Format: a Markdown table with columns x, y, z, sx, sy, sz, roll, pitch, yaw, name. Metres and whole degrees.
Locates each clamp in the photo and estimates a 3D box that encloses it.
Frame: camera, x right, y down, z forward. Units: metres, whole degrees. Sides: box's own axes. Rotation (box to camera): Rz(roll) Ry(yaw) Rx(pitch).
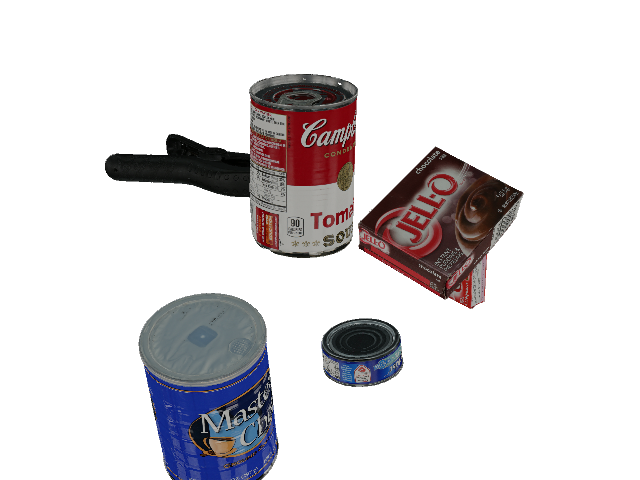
| x | y | z | sx | sy | sz | roll | pitch | yaw | name |
| --- | --- | --- | --- | --- | --- | --- | --- | --- | --- |
| -0.111 | -0.066 | 0.995 | 0.172 | 0.039 | 0.120 | 13 | 27 | 31 | clamp |

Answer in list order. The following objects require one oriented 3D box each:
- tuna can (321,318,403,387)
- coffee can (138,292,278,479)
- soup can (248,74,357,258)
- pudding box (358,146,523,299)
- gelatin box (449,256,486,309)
| x | y | z | sx | sy | sz | roll | pitch | yaw | name |
| --- | --- | --- | --- | --- | --- | --- | --- | --- | --- |
| 0.044 | 0.117 | 1.130 | 0.086 | 0.034 | 0.086 | -5 | 26 | 2 | tuna can |
| -0.091 | 0.130 | 0.895 | 0.103 | 0.140 | 0.103 | -2 | 39 | 2 | coffee can |
| -0.011 | -0.048 | 0.684 | 0.068 | 0.102 | 0.068 | 1 | 25 | 0 | soup can |
| 0.099 | -0.016 | 0.879 | 0.090 | 0.039 | 0.113 | 31 | 56 | 24 | pudding box |
| 0.166 | 0.029 | 1.299 | 0.030 | 0.089 | 0.073 | -23 | 34 | -34 | gelatin box |
